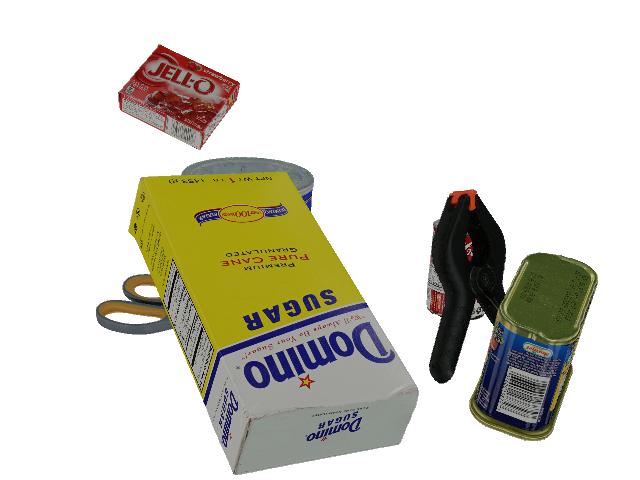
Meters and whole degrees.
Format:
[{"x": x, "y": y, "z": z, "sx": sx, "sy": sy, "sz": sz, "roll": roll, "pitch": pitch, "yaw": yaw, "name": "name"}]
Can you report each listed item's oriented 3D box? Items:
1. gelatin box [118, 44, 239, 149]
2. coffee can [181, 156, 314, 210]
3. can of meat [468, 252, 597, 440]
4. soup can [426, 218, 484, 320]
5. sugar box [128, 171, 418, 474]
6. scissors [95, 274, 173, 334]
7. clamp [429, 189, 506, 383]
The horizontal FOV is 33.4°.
[{"x": -0.131, "y": -0.135, "z": 0.990, "sx": 0.089, "sy": 0.073, "sz": 0.030, "roll": 27, "pitch": -35, "yaw": 7, "name": "gelatin box"}, {"x": -0.060, "y": 0.015, "z": 0.846, "sx": 0.103, "sy": 0.140, "sz": 0.103, "roll": 3, "pitch": 20, "yaw": -1, "name": "coffee can"}, {"x": 0.143, "y": 0.067, "z": 0.709, "sx": 0.057, "sy": 0.084, "sz": 0.102, "roll": 19, "pitch": 35, "yaw": 15, "name": "can of meat"}, {"x": 0.157, "y": 0.032, "z": 1.203, "sx": 0.068, "sy": 0.102, "sz": 0.068, "roll": 3, "pitch": 15, "yaw": -1, "name": "soup can"}, {"x": -0.029, "y": 0.033, "z": 0.552, "sx": 0.093, "sy": 0.048, "sz": 0.176, "roll": -5, "pitch": 41, "yaw": -28, "name": "sugar box"}, {"x": -0.113, "y": 0.066, "z": 1.032, "sx": 0.201, "sy": 0.016, "sz": 0.096, "roll": 3, "pitch": 33, "yaw": -3, "name": "scissors"}, {"x": 0.131, "y": 0.044, "z": 0.956, "sx": 0.120, "sy": 0.171, "sz": 0.039, "roll": -20, "pitch": 7, "yaw": -41, "name": "clamp"}]
